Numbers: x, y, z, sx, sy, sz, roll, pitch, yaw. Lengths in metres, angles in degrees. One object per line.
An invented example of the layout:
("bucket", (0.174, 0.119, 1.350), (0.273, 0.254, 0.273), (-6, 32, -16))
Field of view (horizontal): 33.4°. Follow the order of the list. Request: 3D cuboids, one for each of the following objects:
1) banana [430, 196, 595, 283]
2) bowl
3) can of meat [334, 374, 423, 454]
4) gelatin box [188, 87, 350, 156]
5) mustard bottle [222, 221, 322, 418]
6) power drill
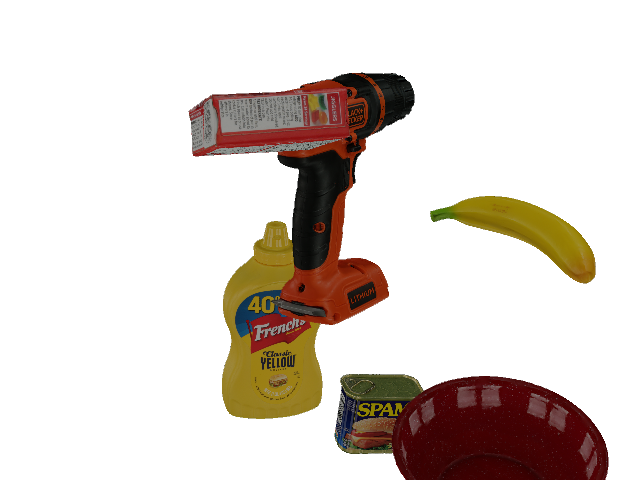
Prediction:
("banana", (0.199, -0.006, 1.033), (0.069, 0.037, 0.198), (-39, 38, -24))
("bowl", (0.134, 0.175, 0.817), (0.162, 0.055, 0.162), (0, 33, 0))
("can of meat", (0.071, 0.217, 1.333), (0.102, 0.084, 0.057), (2, 22, -14))
("gelatin box", (-0.031, -0.065, 0.592), (0.073, 0.030, 0.089), (-5, 3, -14))
("mustard bottle", (-0.044, 0.073, 1.011), (0.096, 0.192, 0.058), (-3, 22, -12))
("power drill", (0.019, -0.039, 0.853), (0.057, 0.188, 0.184), (9, 18, 35))
